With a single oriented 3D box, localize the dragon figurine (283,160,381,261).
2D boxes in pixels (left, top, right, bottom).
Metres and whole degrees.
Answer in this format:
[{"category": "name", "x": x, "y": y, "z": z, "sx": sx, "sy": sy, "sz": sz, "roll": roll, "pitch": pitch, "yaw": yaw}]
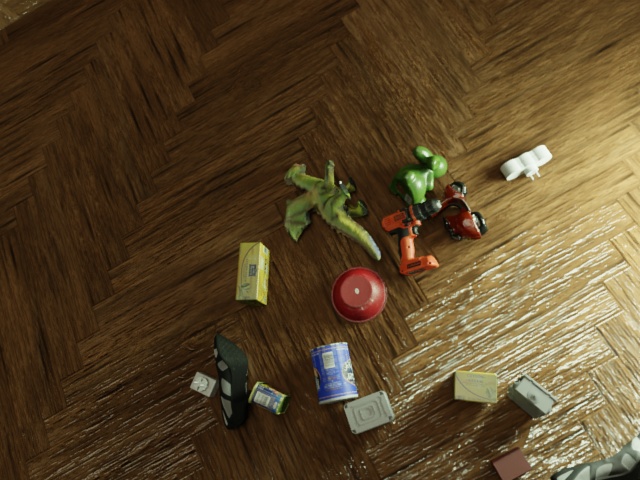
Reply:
[{"category": "dragon figurine", "x": 0.005, "y": -0.077, "z": 1.535, "sx": 0.240, "sy": 0.417, "sz": 0.121, "roll": -30, "pitch": -25, "yaw": 20}]
